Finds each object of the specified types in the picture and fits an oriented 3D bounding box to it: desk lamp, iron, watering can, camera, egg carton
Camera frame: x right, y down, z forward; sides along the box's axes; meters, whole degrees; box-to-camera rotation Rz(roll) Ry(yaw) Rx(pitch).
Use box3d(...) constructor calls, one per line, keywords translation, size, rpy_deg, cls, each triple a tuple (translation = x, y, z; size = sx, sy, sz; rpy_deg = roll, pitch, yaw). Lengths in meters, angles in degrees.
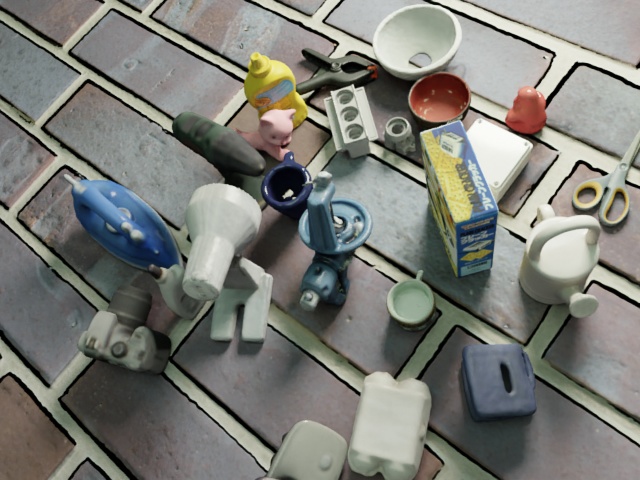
box3d(translation=(-0.150, 0.042, 0.927), size=(0.117, 0.214, 0.203), rpy_deg=(-2, 66, 13), cls="desk lamp")
box3d(translation=(-0.364, -0.032, 1.054), size=(0.257, 0.142, 0.119), rpy_deg=(34, 78, 24), cls="iron")
box3d(translation=(0.350, 0.024, 0.823), size=(0.101, 0.194, 0.172), rpy_deg=(-33, 63, -2), cls="watering can")
box3d(translation=(-0.332, 0.149, 0.988), size=(0.143, 0.101, 0.137), rpy_deg=(10, 69, 18), cls="camera")
box3d(translation=(0.104, 0.275, 0.843), size=(0.107, 0.069, 0.150), rpy_deg=(7, 69, 17), cls="egg carton")

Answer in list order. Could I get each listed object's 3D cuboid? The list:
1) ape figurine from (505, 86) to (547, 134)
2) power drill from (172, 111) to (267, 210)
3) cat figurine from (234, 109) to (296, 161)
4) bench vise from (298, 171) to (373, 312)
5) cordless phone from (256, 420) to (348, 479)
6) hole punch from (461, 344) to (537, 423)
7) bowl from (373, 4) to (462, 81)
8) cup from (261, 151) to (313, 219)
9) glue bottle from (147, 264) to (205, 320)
box3d(translation=(0.359, -0.232, 0.992), size=(0.078, 0.092, 0.076), rpy_deg=(-24, 63, 3), cls="ape figurine")
box3d(translation=(-0.153, -0.134, 1.009), size=(0.229, 0.209, 0.076), rpy_deg=(34, 78, 24), cls="power drill")
box3d(translation=(-0.101, -0.203, 1.078), size=(0.127, 0.118, 0.067), rpy_deg=(-6, 65, 12), cls="cat figurine")
box3d(translation=(0.020, 0.003, 0.900), size=(0.121, 0.220, 0.207), rpy_deg=(-4, 66, 13), cls="bench vise")
box3d(translation=(-0.037, 0.322, 0.792), size=(0.094, 0.185, 0.148), rpy_deg=(18, 72, 21), cls="cordless phone")
box3d(translation=(0.258, 0.202, 0.825), size=(0.101, 0.091, 0.108), rpy_deg=(-11, 64, 9), cls="hole punch")
box3d(translation=(0.188, -0.366, 1.103), size=(0.167, 0.075, 0.167), rpy_deg=(-5, 66, 12), cls="bowl")
box3d(translation=(-0.049, -0.090, 1.028), size=(0.091, 0.095, 0.118), rpy_deg=(-4, 66, 12), cls="cup")
box3d(translation=(-0.241, 0.076, 0.958), size=(0.037, 0.173, 0.078), rpy_deg=(29, 76, 24), cls="glue bottle")
